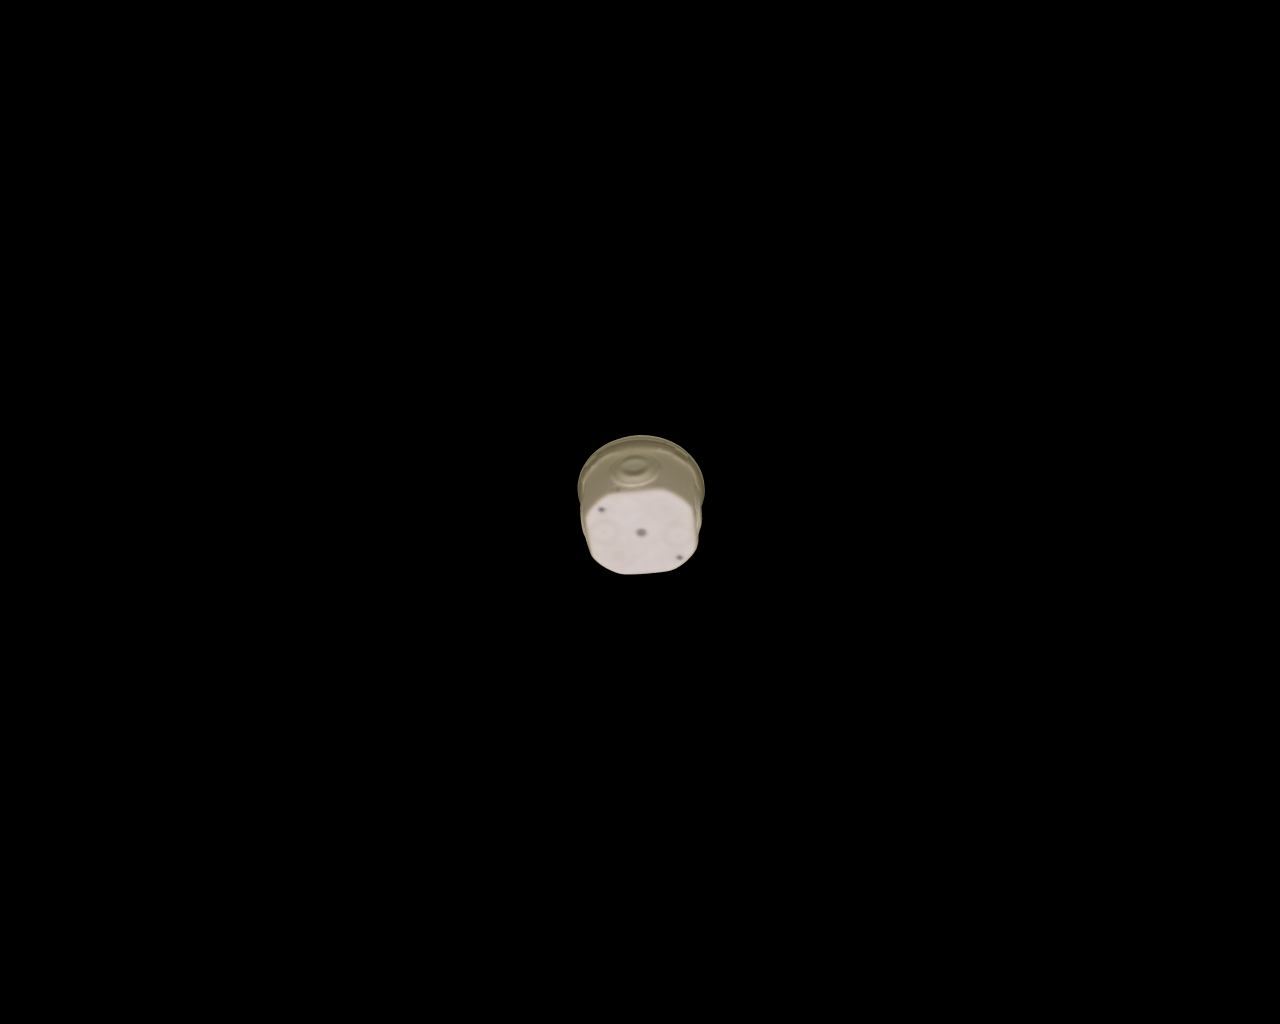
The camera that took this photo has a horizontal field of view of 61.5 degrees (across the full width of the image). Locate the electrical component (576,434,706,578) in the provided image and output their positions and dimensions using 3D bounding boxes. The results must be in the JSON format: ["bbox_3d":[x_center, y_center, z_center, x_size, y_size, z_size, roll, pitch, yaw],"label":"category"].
[{"bbox_3d":[0.001,-0.003,0.650,0.080,0.080,0.051,0,38,0],"label":"electrical component"}]
